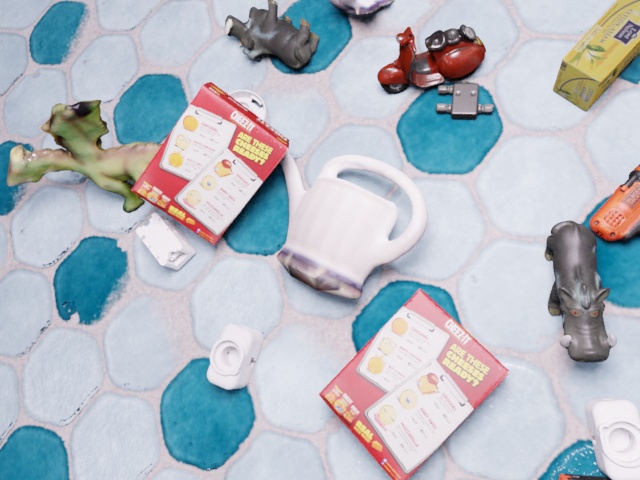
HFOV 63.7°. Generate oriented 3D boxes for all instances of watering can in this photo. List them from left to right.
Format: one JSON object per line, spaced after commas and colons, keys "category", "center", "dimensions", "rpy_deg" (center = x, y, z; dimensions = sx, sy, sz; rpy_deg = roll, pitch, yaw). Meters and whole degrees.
{"category": "watering can", "center": [0.003, -0.042, 0.832], "dimensions": [0.350, 0.103, 0.225], "rpy_deg": [23, 83, 34]}

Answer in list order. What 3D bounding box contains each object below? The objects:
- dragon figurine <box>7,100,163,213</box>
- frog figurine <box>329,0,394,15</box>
{"category": "dragon figurine", "center": [-0.346, -0.156, 0.883], "dimensions": [0.409, 0.239, 0.124], "rpy_deg": [-16, 68, 13]}
{"category": "frog figurine", "center": [0.068, -0.487, 0.901], "dimensions": [0.139, 0.156, 0.124], "rpy_deg": [-29, 32, -27]}
